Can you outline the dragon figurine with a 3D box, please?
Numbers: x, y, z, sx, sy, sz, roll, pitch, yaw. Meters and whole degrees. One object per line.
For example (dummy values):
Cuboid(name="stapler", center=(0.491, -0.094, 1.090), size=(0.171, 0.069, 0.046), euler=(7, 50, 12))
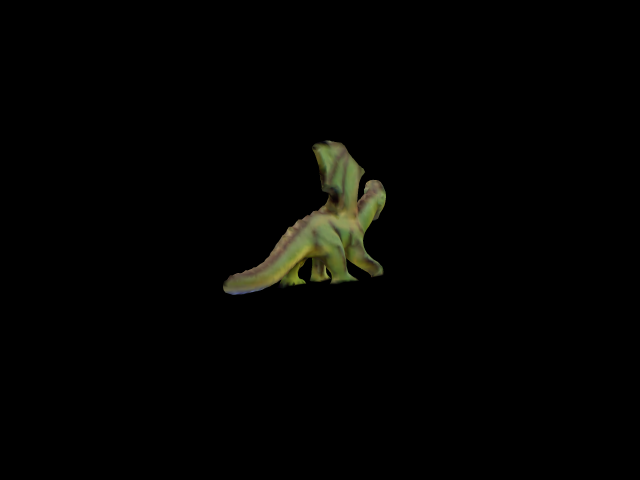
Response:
Cuboid(name="dragon figurine", center=(0.003, -0.043, 0.850), size=(0.122, 0.243, 0.411), euler=(-1, -1, 36))
